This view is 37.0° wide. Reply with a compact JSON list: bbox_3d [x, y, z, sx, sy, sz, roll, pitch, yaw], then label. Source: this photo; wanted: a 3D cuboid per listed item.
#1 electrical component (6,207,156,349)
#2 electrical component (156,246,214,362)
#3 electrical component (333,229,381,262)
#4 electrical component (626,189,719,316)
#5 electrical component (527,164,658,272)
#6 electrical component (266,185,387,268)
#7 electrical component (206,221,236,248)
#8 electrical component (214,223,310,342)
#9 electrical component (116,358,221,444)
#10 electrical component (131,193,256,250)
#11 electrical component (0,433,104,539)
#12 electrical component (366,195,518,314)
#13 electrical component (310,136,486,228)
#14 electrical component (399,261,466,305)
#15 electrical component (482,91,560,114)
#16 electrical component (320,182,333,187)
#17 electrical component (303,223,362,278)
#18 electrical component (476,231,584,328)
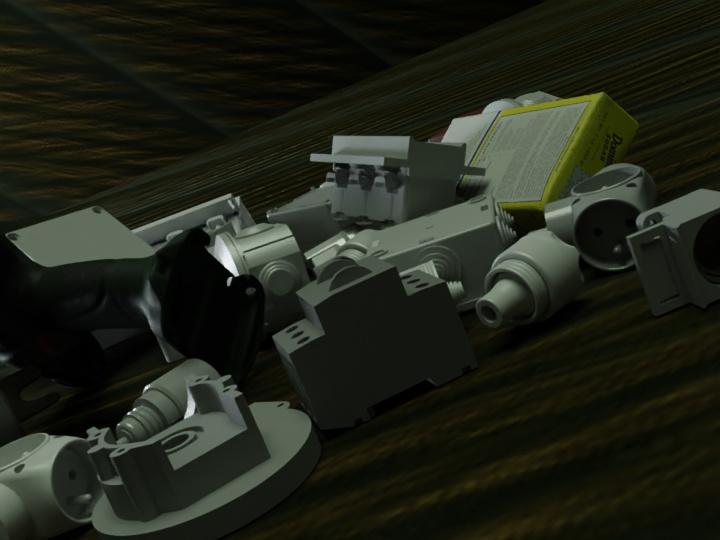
[{"bbox_3d":[-0.223,0.008,0.877,0.109,0.056,0.109,36,33,20],"label":"electrical component"},{"bbox_3d":[-0.109,0.016,0.825,0.113,0.057,0.078,-23,13,-6],"label":"electrical component"},{"bbox_3d":[0.000,0.000,0.747,0.043,0.043,0.062,-10,20,43],"label":"electrical component"},{"bbox_3d":[0.171,-0.014,0.532,0.081,0.042,0.064,-22,9,-3],"label":"electrical component"},{"bbox_3d":[0.135,-0.028,0.637,0.079,0.044,0.077,-16,14,23],"label":"electrical component"},{"bbox_3d":[-0.027,-0.035,0.888,0.096,0.061,0.062,-7,19,47],"label":"electrical component"},{"bbox_3d":[-0.125,-0.001,0.906,0.081,0.063,0.042,-11,16,38],"label":"electrical component"},{"bbox_3d":[-0.067,0.007,0.749,0.051,0.080,0.080,-20,12,-14],"label":"electrical component"},{"bbox_3d":[-0.108,0.081,0.600,0.040,0.040,0.078,-8,19,46],"label":"electrical component"},{"bbox_3d":[-0.156,-0.012,0.987,0.121,0.078,0.063,-19,42,11],"label":"electrical component"},{"bbox_3d":[-0.180,0.121,0.546,0.077,0.044,0.079,-15,15,28],"label":"electrical component"},{"bbox_3d":[0.051,-0.006,0.674,0.100,0.048,0.099,-18,13,11],"label":"electrical component"},{"bbox_3d":[0.023,-0.063,0.774,0.079,0.063,0.121,3,5,-26],"label":"electrical component"},{"bbox_3d":[0.021,0.025,0.610,0.081,0.043,0.043,-21,13,5],"label":"electrical component"},{"bbox_3d":[0.135,-0.101,0.858,0.051,0.080,0.080,-22,12,-26],"label":"electrical component"},{"bbox_3d":[-0.006,-0.068,1.028,0.055,0.048,0.066,-17,12,-11],"label":"electrical component"},{"bbox_3d":[-0.015,-0.008,0.813,0.046,0.040,0.040,-28,14,-6],"label":"electrical component"},{"bbox_3d":[0.087,0.009,0.570,0.062,0.043,0.043,-33,17,-37],"label":"electrical component"}]
